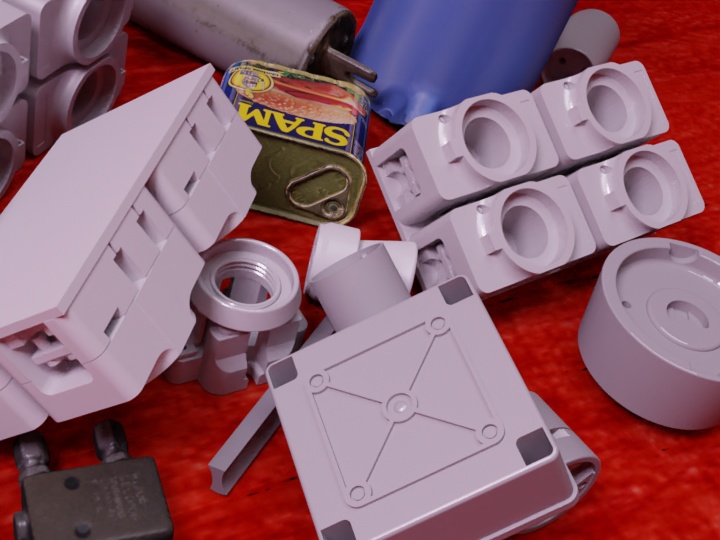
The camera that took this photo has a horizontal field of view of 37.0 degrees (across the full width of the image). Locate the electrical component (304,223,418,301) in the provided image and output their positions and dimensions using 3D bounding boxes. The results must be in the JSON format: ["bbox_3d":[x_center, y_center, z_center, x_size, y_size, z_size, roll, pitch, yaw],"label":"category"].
[{"bbox_3d":[0.000,0.000,0.599,0.055,0.045,0.045,13,42,-6],"label":"electrical component"}]

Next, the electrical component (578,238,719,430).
[{"bbox_3d":[0.176,0.040,0.608,0.108,0.060,0.108,10,43,-10],"label":"electrical component"}]

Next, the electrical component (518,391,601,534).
[{"bbox_3d":[0.081,0.092,0.524,0.055,0.055,0.047,-13,47,-30],"label":"electrical component"}]

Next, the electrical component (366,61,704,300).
[{"bbox_3d":[0.112,-0.054,0.645,0.186,0.060,0.105,-19,84,-31],"label":"electrical component"}]

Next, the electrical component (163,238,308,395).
[{"bbox_3d":[-0.062,0.022,0.544,0.078,0.057,0.058,-13,51,-31],"label":"electrical component"}]

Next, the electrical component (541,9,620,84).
[{"bbox_3d":[0.157,-0.177,0.844,0.079,0.043,0.077,27,43,9],"label":"electrical component"}]

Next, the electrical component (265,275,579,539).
[{"bbox_3d":[0.026,0.074,0.486,0.109,0.056,0.108,-26,50,2],"label":"electrical component"}]

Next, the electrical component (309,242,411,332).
[{"bbox_3d":[0.011,0.031,0.557,0.043,0.043,0.081,-34,100,-42],"label":"electrical component"}]

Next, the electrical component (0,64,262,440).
[{"bbox_3d":[-0.123,-0.009,0.509,0.060,0.105,0.186,55,32,-28],"label":"electrical component"}]

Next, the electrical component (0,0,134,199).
[{"bbox_3d":[-0.199,-0.109,0.596,0.060,0.105,0.186,28,43,9],"label":"electrical component"}]
